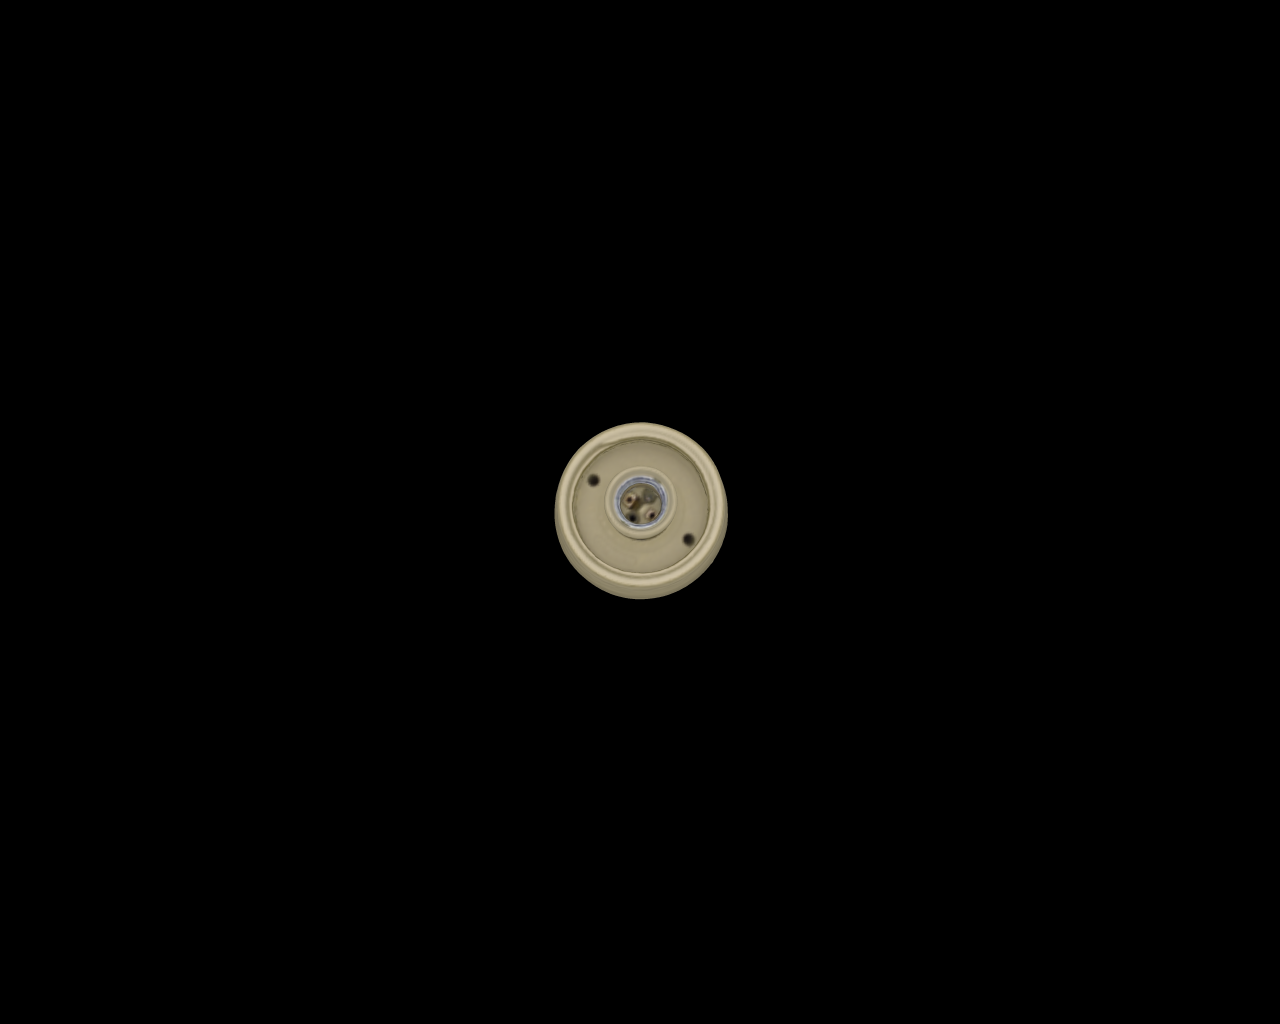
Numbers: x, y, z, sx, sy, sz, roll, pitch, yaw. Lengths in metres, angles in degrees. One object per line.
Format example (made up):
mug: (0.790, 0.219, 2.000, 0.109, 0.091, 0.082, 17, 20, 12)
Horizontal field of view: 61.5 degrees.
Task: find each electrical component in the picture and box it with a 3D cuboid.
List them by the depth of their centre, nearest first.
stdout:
electrical component: (0.001, -0.003, 0.650, 0.108, 0.108, 0.060, 0, -8, 0)
